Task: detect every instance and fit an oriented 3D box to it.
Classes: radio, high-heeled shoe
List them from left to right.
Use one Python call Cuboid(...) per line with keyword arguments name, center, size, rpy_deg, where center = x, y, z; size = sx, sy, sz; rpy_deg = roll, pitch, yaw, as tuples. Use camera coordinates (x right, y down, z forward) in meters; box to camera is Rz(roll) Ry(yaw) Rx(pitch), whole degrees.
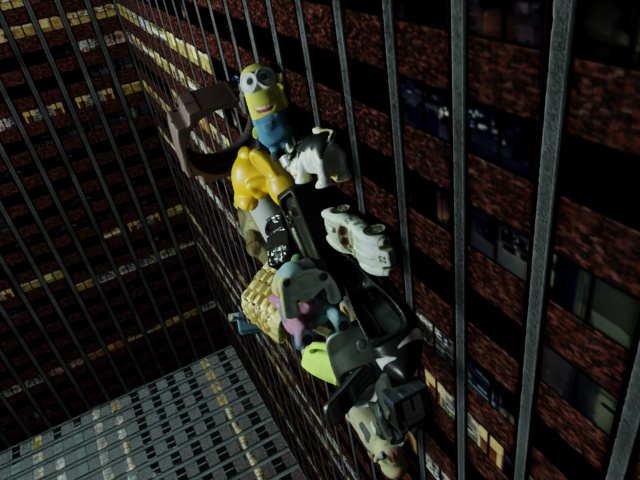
Cuboid(name="radio", center=(-0.002, -0.003, 1.045), size=(0.229, 0.073, 0.131), rpy_deg=(69, 162, -6))
Cuboid(name="high-heeled shoe", center=(0.088, 0.113, 0.867), size=(0.145, 0.086, 0.249), rpy_deg=(52, -174, -19))

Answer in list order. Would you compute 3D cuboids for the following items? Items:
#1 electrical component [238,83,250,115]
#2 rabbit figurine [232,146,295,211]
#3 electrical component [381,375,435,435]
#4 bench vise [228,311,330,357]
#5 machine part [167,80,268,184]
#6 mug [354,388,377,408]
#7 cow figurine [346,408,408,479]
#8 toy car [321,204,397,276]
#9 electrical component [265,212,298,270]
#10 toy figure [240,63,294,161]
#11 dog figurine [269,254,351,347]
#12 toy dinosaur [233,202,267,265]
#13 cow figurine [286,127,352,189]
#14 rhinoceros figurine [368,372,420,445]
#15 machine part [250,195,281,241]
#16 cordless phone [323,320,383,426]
Cuboid(name="electrical component", center=(-0.136, -0.285, 1.103), size=(0.021, 0.063, 0.093), rpy_deg=(51, 158, 40))
Cuboid(name="rabbit figurine", center=(-0.101, -0.133, 1.160), size=(0.173, 0.122, 0.162), rpy_deg=(34, 135, 36))
Cuboid(name="electrical component", center=(0.151, 0.273, 0.946), size=(0.048, 0.075, 0.119), rpy_deg=(31, 137, 63))
Cuboid(name="bench vise", center=(-0.105, 0.199, 1.346), size=(0.129, 0.241, 0.223), rpy_deg=(125, 136, -73))
Cuboid(name="machine part", center=(-0.222, -0.237, 1.184), size=(0.087, 0.201, 0.201), rpy_deg=(57, 160, 35))
Cuboid(name="mug", center=(0.076, 0.309, 1.189), size=(0.109, 0.081, 0.107), rpy_deg=(61, 171, 2))
Cuboid(name="cow figurine", center=(0.129, 0.430, 1.185), size=(0.195, 0.085, 0.127), rpy_deg=(55, 165, 34))
Cuboid(name="toy car", center=(0.062, -0.002, 0.892), size=(0.202, 0.056, 0.073), rpy_deg=(38, 146, 58))
Cuboid(name="electrical component", center=(-0.057, 0.017, 1.146), size=(0.134, 0.058, 0.115), rpy_deg=(29, -131, -53))
Cuboid(name="toy figure", center=(-0.101, -0.246, 1.029), size=(0.089, 0.082, 0.180), rpy_deg=(18, 130, 64))
Cuboid(name="dog figurine", center=(-0.041, 0.103, 1.008), size=(0.219, 0.108, 0.191), rpy_deg=(27, 139, 67))
Cuboid(name="toy dinosaur", center=(-0.159, -0.018, 1.440), size=(0.199, 0.105, 0.470), rpy_deg=(-162, 60, -76))
Cuboid(name="cow figurine", center=(-0.014, -0.145, 0.920), size=(0.167, 0.068, 0.098), rpy_deg=(23, 128, 60))
Cuboid(name="rhinoceros figurine", center=(0.138, 0.340, 1.060), size=(0.112, 0.073, 0.190), rpy_deg=(47, 153, 44))
Cuboid(name="machine part", center=(-0.120, -0.056, 1.291), size=(0.243, 0.079, 0.079), rpy_deg=(62, 162, 3))
Cuboid(name="cordless phone", center=(0.044, 0.253, 1.036), size=(0.089, 0.184, 0.146), rpy_deg=(-4, 111, 35))
